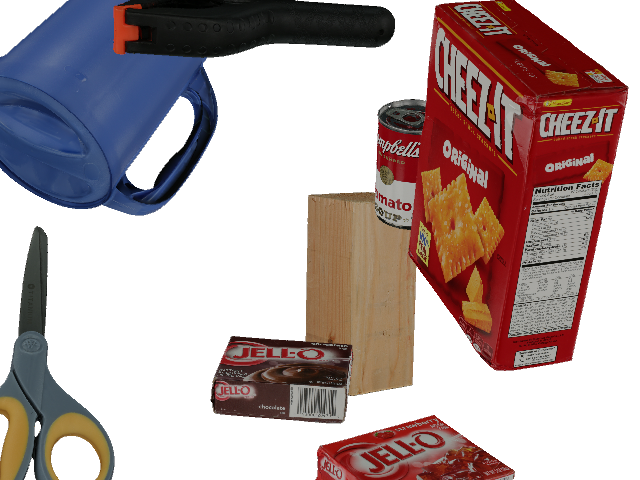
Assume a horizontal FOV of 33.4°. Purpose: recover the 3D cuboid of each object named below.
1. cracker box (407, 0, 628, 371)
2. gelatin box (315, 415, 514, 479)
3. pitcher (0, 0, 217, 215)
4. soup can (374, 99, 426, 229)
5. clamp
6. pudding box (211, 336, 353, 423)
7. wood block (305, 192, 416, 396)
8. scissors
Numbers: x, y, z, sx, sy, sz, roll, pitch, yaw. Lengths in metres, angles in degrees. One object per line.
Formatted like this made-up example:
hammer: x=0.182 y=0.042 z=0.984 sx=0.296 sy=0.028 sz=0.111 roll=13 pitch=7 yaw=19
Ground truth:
cracker box: x=0.127 y=-0.041 z=0.755 sx=0.072 sy=0.214 sz=0.164 roll=-8 pitch=34 yaw=-16
gelatin box: x=0.053 y=0.135 z=0.607 sx=0.089 sy=0.030 sz=0.073 roll=-7 pitch=22 yaw=-33
pitcher: x=-0.159 y=-0.144 z=0.881 sx=0.145 sy=0.149 sz=0.242 roll=13 pitch=50 yaw=26
soup can: x=0.084 y=-0.070 z=0.980 sx=0.068 sy=0.102 sz=0.068 roll=0 pitch=32 yaw=0
clamp: x=-0.053 y=-0.142 z=0.665 sx=0.171 sy=0.039 sz=0.120 roll=-7 pitch=22 yaw=-27
pudding box: x=-0.030 y=0.118 z=0.915 sx=0.113 sy=0.039 sz=0.090 roll=5 pitch=19 yaw=3
wood block: x=0.044 y=0.054 z=1.169 sx=0.090 sy=0.206 sz=0.091 roll=-4 pitch=10 yaw=-36
scissors: x=-0.151 y=0.075 z=0.617 sx=0.096 sy=0.201 sz=0.016 roll=17 pitch=-44 yaw=-5
